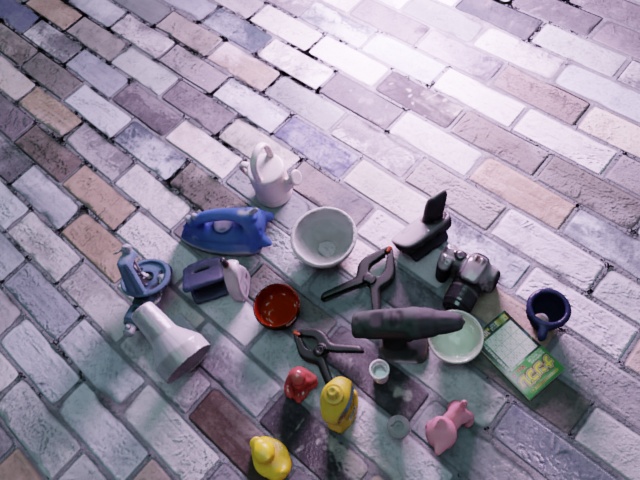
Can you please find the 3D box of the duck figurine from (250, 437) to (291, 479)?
[{"bbox_3d":[-0.109,0.455,1.202,0.077,0.086,0.104,-41,64,-13],"label":"duck figurine"}]

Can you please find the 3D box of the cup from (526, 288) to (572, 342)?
[{"bbox_3d":[0.488,0.175,1.247,0.091,0.095,0.118,14,66,16],"label":"cup"}]

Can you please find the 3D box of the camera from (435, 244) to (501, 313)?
[{"bbox_3d":[0.323,0.095,1.313,0.142,0.101,0.137,26,70,21],"label":"camera"}]

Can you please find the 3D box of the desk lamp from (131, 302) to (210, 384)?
[{"bbox_3d":[-0.330,0.231,1.283,0.118,0.214,0.202,-43,64,-13],"label":"desk lamp"}]

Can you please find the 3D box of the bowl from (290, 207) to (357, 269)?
[{"bbox_3d":[0.013,0.005,1.426,0.167,0.075,0.167,-4,62,7],"label":"bowl"}]

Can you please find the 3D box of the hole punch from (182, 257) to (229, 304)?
[{"bbox_3d":[-0.288,0.091,1.420,0.108,0.091,0.101,-19,61,-1],"label":"hole punch"}]

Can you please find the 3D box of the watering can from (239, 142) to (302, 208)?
[{"bbox_3d":[-0.130,-0.175,1.476,0.172,0.194,0.101,-3,62,8],"label":"watering can"}]

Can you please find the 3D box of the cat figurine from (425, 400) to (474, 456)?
[{"bbox_3d":[0.259,0.377,1.165,0.067,0.118,0.128,38,74,25],"label":"cat figurine"}]

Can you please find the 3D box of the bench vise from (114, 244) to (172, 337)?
[{"bbox_3d":[-0.420,0.116,1.355,0.121,0.220,0.207,-11,61,4],"label":"bench vise"}]

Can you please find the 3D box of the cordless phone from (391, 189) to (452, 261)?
[{"bbox_3d":[0.241,-0.045,1.352,0.148,0.185,0.094,-38,63,-11],"label":"cordless phone"}]

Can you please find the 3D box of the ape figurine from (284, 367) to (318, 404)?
[{"bbox_3d":[-0.046,0.312,1.264,0.077,0.092,0.076,-10,61,4],"label":"ape figurine"}]

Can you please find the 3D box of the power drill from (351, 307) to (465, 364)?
[{"bbox_3d":[0.185,0.198,1.219,0.229,0.209,0.075,0,62,9],"label":"power drill"}]

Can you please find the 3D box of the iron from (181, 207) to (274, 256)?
[{"bbox_3d":[-0.253,-0.039,1.454,0.258,0.142,0.118,-3,62,8],"label":"iron"}]

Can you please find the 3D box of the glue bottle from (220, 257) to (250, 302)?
[{"bbox_3d":[-0.207,0.082,1.365,0.037,0.173,0.078,1,63,10],"label":"glue bottle"}]
